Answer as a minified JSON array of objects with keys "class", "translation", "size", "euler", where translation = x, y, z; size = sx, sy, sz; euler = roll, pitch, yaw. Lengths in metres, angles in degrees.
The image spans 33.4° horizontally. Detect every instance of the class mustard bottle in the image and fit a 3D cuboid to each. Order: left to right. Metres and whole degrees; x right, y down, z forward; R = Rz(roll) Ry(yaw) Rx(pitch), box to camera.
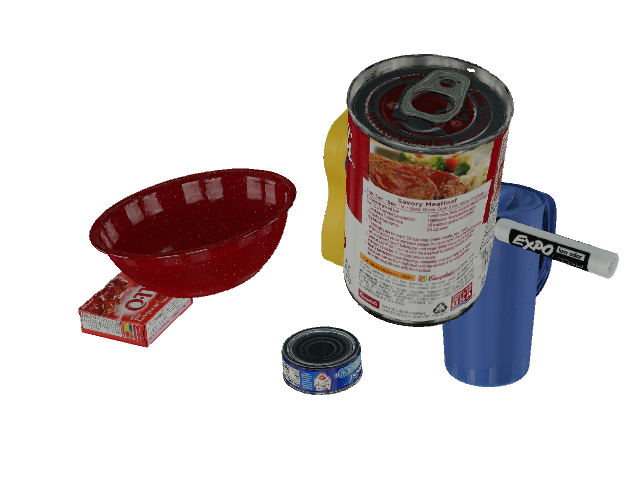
[{"class":"mustard bottle","translation":[0.048,-0.074,1.072],"size":[0.096,0.192,0.058],"euler":[-9,19,-30]}]

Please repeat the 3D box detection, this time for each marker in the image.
[{"class":"marker","translation":[0.159,0.000,0.783],"size":[0.121,0.020,0.020],"euler":[21,12,34]}]

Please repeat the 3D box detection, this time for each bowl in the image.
[{"class":"bowl","translation":[-0.093,-0.001,0.827],"size":[0.162,0.055,0.162],"euler":[-10,24,4]}]

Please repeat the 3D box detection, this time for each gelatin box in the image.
[{"class":"gelatin box","translation":[-0.175,0.061,1.017],"size":[0.073,0.030,0.089],"euler":[11,31,22]}]

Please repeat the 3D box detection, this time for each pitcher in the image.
[{"class":"pitcher","translation":[0.218,0.052,1.337],"size":[0.149,0.243,0.145],"euler":[1,21,11]}]

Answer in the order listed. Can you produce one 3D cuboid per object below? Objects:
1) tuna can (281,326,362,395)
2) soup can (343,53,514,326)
[{"class":"tuna can","translation":[0.001,0.126,1.134],"size":[0.086,0.034,0.086],"euler":[-3,26,1]},{"class":"soup can","translation":[0.044,-0.020,0.467],"size":[0.068,0.102,0.068],"euler":[0,42,0]}]
